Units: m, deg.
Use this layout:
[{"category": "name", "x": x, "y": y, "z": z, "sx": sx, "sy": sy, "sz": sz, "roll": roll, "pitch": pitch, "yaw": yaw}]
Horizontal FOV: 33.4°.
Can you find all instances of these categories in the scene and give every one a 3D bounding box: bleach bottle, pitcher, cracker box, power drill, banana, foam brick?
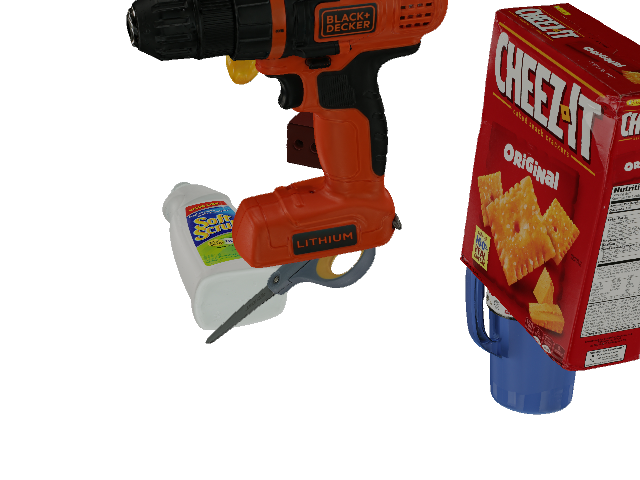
[{"category": "bleach bottle", "x": -0.123, "y": 0.002, "z": 1.155, "sx": 0.102, "sy": 0.068, "sz": 0.251, "roll": -8, "pitch": 30, "yaw": -21}, {"category": "pitcher", "x": 0.269, "y": 0.098, "z": 1.381, "sx": 0.149, "sy": 0.243, "sz": 0.144, "roll": 5, "pitch": 19, "yaw": 16}, {"category": "cracker box", "x": 0.174, "y": -0.040, "z": 0.761, "sx": 0.072, "sy": 0.214, "sz": 0.164, "roll": -9, "pitch": 33, "yaw": -19}, {"category": "power drill", "x": -0.018, "y": -0.075, "z": 0.637, "sx": 0.184, "sy": 0.188, "sz": 0.057, "roll": -9, "pitch": 38, "yaw": -14}, {"category": "banana", "x": -0.035, "y": -0.181, "z": 0.982, "sx": 0.070, "sy": 0.037, "sz": 0.197, "roll": 39, "pitch": 32, "yaw": 20}, {"category": "foam brick", "x": 0.003, "y": -0.121, "z": 1.299, "sx": 0.078, "sy": 0.053, "sz": 0.051, "roll": 12, "pitch": 31, "yaw": 18}]

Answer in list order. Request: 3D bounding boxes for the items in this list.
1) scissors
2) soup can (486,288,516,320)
[{"category": "scissors", "x": -0.022, "y": 0.040, "z": 0.874, "sx": 0.016, "sy": 0.202, "sz": 0.096, "roll": 28, "pitch": 19, "yaw": -37}, {"category": "soup can", "x": 0.218, "y": 0.028, "z": 1.164, "sx": 0.068, "sy": 0.102, "sz": 0.068, "roll": 1, "pitch": 30, "yaw": -1}]
